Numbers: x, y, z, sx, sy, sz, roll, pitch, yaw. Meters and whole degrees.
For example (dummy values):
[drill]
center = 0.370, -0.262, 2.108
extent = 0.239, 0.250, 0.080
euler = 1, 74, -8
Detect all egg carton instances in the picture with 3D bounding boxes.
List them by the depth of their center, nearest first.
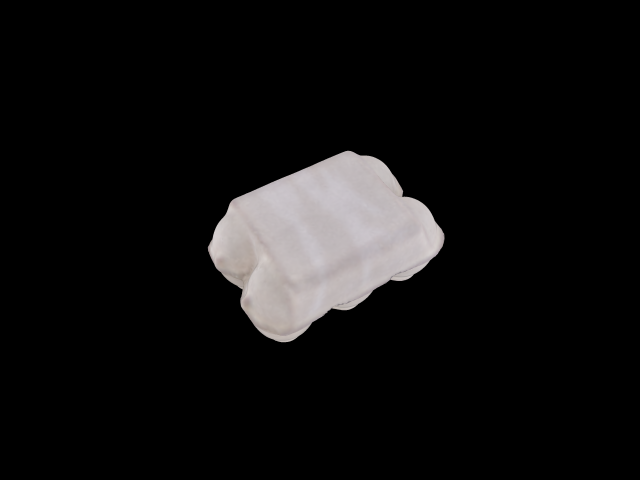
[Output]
[egg carton]
center = 0.004, 0.001, 0.400
extent = 0.150, 0.069, 0.107
euler = -27, 57, -19
